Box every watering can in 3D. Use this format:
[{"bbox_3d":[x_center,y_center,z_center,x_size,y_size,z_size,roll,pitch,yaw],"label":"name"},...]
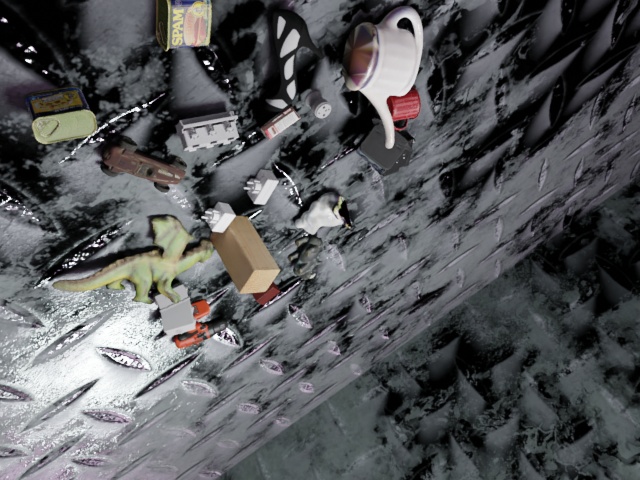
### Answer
[{"bbox_3d":[0.151,-0.389,1.249,0.225,0.105,0.342,-6,116,-39],"label":"watering can"}]

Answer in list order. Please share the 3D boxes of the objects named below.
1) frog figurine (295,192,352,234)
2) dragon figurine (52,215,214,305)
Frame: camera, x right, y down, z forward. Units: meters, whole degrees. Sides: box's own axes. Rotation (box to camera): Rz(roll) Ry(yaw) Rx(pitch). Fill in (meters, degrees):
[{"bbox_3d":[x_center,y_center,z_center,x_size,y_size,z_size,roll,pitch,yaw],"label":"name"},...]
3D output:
[{"bbox_3d":[0.005,-0.080,1.585,0.159,0.124,0.137,-8,168,26],"label":"frog figurine"},{"bbox_3d":[-0.438,0.040,1.318,0.409,0.123,0.241,10,108,-52],"label":"dragon figurine"}]
